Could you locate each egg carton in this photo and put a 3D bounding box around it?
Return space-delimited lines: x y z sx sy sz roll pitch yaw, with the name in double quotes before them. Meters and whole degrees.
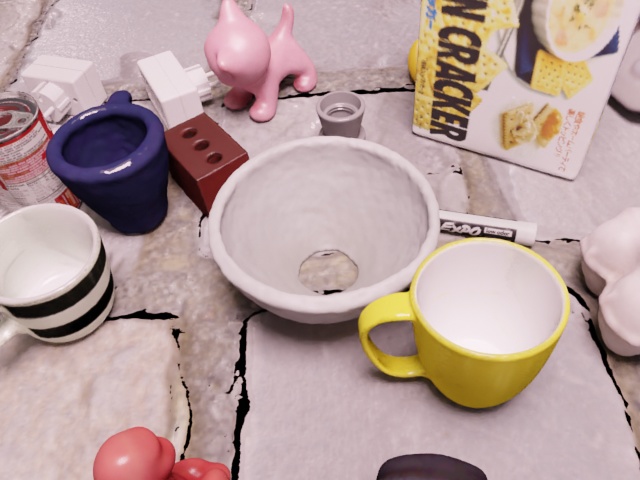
"egg carton" 0.261 0.030 0.392 0.150 0.069 0.107 -1 50 4

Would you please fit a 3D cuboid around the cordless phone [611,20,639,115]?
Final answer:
"cordless phone" 0.318 -0.220 0.520 0.094 0.185 0.147 -14 50 -6

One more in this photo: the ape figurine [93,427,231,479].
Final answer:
"ape figurine" -0.095 0.135 0.319 0.077 0.092 0.076 29 58 26

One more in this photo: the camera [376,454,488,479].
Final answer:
"camera" 0.069 0.175 0.266 0.143 0.101 0.137 3 51 8

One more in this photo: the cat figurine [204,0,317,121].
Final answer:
"cat figurine" -0.064 -0.186 0.568 0.067 0.118 0.128 29 58 26

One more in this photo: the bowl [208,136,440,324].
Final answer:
"bowl" 0.004 0.002 0.433 0.167 0.075 0.167 -2 50 3

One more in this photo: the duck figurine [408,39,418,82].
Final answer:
"duck figurine" 0.142 -0.198 0.581 0.104 0.086 0.077 11 52 14

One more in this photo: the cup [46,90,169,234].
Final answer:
"cup" -0.166 -0.061 0.487 0.091 0.095 0.117 -6 50 0
